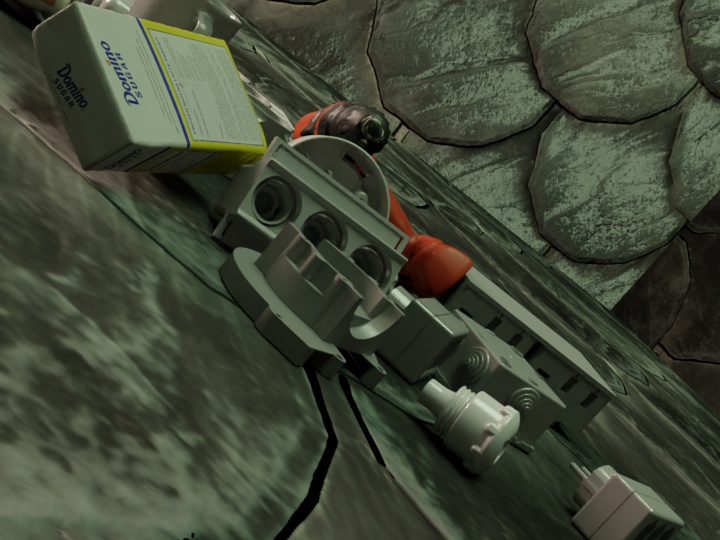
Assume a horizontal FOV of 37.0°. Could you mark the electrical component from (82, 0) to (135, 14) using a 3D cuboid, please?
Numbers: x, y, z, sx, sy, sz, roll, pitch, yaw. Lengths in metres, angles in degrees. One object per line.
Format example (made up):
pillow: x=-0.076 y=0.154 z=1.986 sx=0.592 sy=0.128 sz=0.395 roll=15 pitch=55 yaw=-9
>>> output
electrical component: x=-0.220 y=-0.220 z=0.961 sx=0.059 sy=0.053 sz=0.095 roll=35 pitch=11 yaw=-28

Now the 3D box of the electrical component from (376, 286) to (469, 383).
electrical component: x=0.032 y=0.037 z=0.780 sx=0.077 sy=0.047 sz=0.066 roll=42 pitch=10 yaw=12

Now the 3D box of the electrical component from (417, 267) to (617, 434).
electrical component: x=0.141 y=0.069 z=1.017 sx=0.186 sy=0.060 sz=0.105 roll=37 pitch=10 yaw=-17

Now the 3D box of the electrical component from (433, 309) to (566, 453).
electrical component: x=0.102 y=0.084 z=0.835 sx=0.100 sy=0.048 sz=0.099 roll=34 pitch=11 yaw=-34

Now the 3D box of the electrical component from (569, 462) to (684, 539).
electrical component: x=0.178 y=0.165 z=0.764 sx=0.066 sy=0.047 sz=0.076 roll=29 pitch=15 yaw=-50

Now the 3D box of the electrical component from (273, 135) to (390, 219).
electrical component: x=-0.030 y=-0.054 z=0.822 sx=0.099 sy=0.099 sz=0.064 roll=37 pitch=4 yaw=-19

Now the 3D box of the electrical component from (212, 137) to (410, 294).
electrical component: x=-0.036 y=-0.024 z=0.742 sx=0.121 sy=0.078 sz=0.063 roll=36 pitch=-11 yaw=-24

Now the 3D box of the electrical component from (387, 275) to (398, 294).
electrical component: x=0.000 y=0.000 z=0.869 sx=0.061 sy=0.035 sz=0.035 roll=29 pitch=14 yaw=-37

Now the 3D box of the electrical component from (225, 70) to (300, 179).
electrical component: x=-0.120 y=-0.138 z=0.950 sx=0.089 sy=0.061 sz=0.150 roll=31 pitch=13 yaw=-42

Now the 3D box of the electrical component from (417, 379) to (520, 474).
electrical component: x=0.065 y=0.093 z=0.672 sx=0.062 sy=0.048 sz=0.048 roll=36 pitch=8 yaw=16

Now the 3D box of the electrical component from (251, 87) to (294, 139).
electrical component: x=-0.106 y=-0.145 z=1.065 sx=0.056 sy=0.050 sz=0.089 roll=36 pitch=10 yaw=-24
